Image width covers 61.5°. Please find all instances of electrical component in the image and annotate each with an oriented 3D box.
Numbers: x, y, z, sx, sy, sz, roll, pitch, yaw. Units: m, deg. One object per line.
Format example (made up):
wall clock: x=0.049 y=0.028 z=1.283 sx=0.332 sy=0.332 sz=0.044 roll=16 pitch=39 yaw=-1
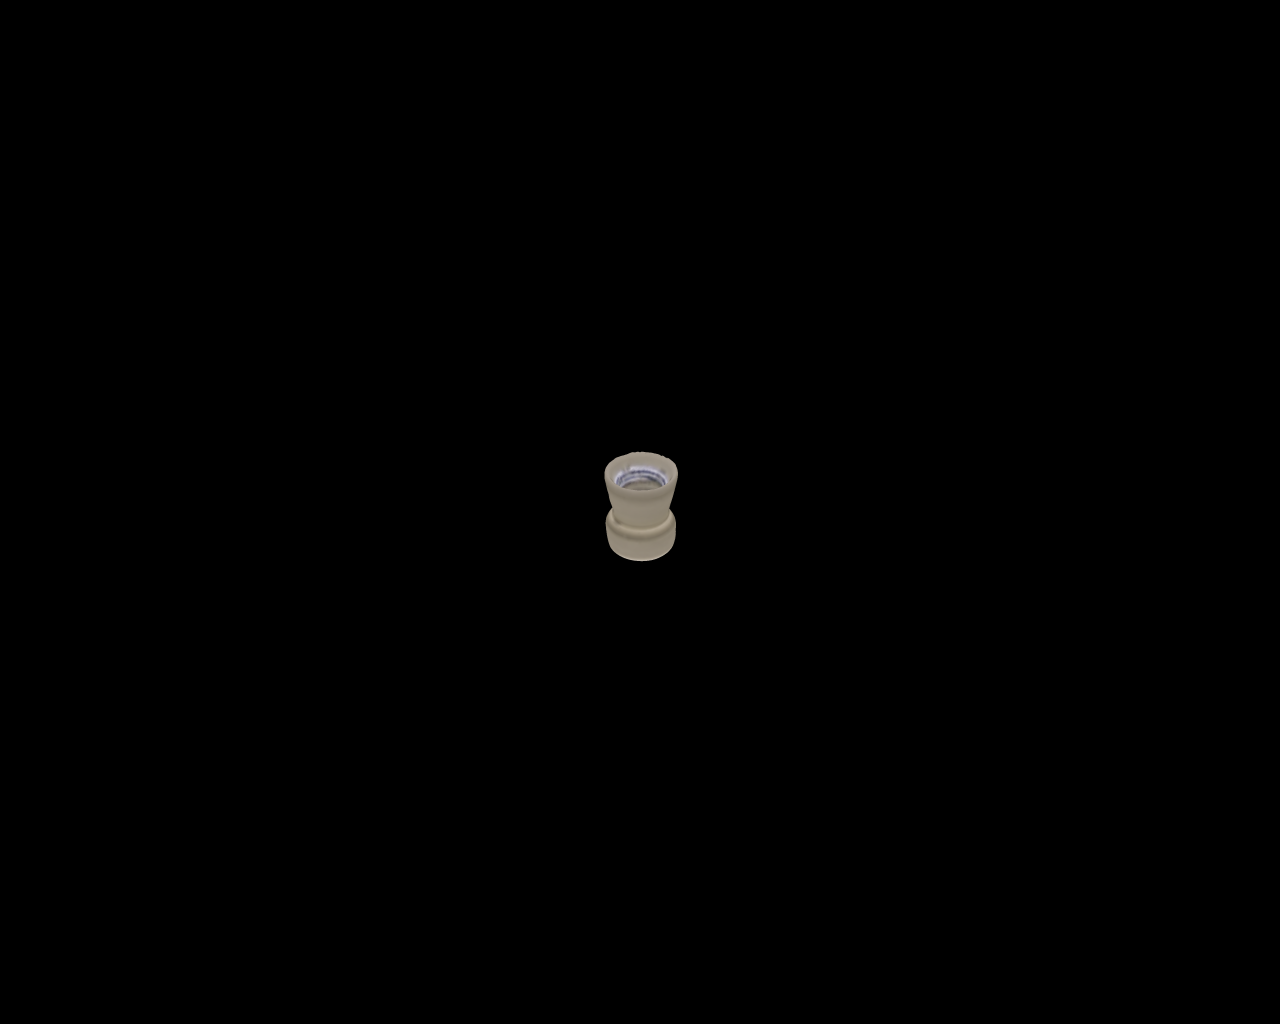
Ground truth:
electrical component: x=0.001 y=-0.003 z=0.650 sx=0.045 sy=0.055 sz=0.045 roll=0 pitch=36 yaw=0
